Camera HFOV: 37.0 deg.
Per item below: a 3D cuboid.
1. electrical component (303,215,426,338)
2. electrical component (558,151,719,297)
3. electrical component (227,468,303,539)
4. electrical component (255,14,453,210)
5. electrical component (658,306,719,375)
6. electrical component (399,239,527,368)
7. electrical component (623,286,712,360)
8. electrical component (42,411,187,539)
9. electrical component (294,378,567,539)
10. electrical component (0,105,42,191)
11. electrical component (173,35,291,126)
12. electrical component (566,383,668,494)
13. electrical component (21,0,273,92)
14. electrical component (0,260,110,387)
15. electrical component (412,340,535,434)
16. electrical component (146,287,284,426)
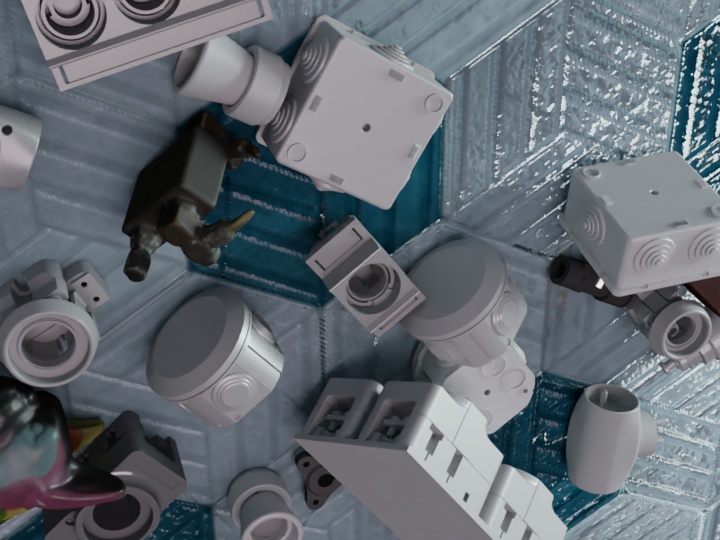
[{"bbox_3d":[0.000,0.000,0.699,0.042,0.063,0.081,-40,122,3],"label":"electrical component"},{"bbox_3d":[0.196,-0.035,0.733,0.100,0.099,0.048,-11,132,-14],"label":"electrical component"},{"bbox_3d":[-0.069,0.175,0.771,0.045,0.055,0.045,-8,119,-16],"label":"electrical component"},{"bbox_3d":[-0.003,-0.094,0.658,0.100,0.048,0.099,22,107,-27],"label":"electrical component"},{"bbox_3d":[0.268,0.054,0.838,0.078,0.040,0.040,-37,122,1],"label":"electrical component"},{"bbox_3d":[0.069,0.023,0.728,0.080,0.080,0.051,-39,128,3],"label":"electrical component"},{"bbox_3d":[0.230,0.036,0.806,0.048,0.055,0.066,-41,122,4],"label":"electrical component"},{"bbox_3d":[-0.166,0.150,0.723,0.089,0.055,0.050,-44,122,6],"label":"electrical component"},{"bbox_3d":[0.056,0.149,0.764,0.186,0.105,0.060,49,56,-32],"label":"electrical component"},{"bbox_3d":[-0.228,-0.060,0.597,0.077,0.044,0.079,18,110,-26],"label":"electrical component"},{"bbox_3d":[-0.074,-0.113,0.625,0.055,0.045,0.045,21,108,-28],"label":"electrical component"},{"bbox_3d":[0.209,0.132,0.856,0.079,0.043,0.077,-4,117,-18],"label":"electrical component"},{"bbox_3d":[-0.118,-0.156,0.575,0.121,0.063,0.078,-21,122,-9],"label":"electrical component"},{"bbox_3d":[-0.190,0.034,0.652,0.078,0.057,0.058,-33,122,-1],"label":"electrical component"},{"bbox_3d":[0.082,0.075,0.775,0.080,0.051,0.080,-8,119,-16],"label":"electrical component"},{"bbox_3d":[-0.092,0.056,0.686,0.080,0.080,0.051,-42,128,4],"label":"electrical component"}]
